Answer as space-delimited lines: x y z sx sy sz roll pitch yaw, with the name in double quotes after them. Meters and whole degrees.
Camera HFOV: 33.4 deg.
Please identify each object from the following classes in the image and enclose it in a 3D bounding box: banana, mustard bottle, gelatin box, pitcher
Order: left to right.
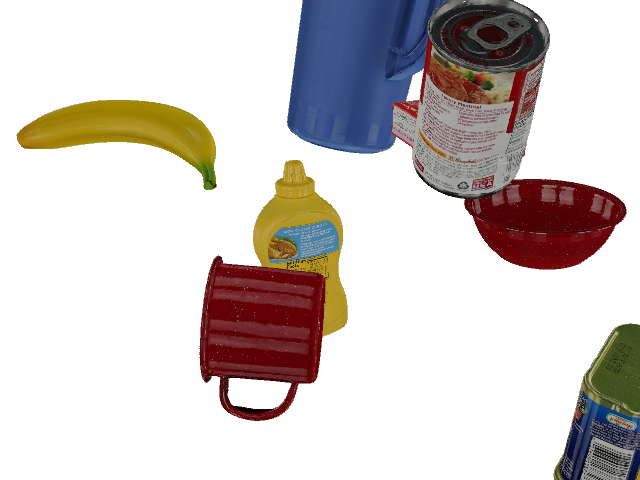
-0.168 -0.094 0.929 0.198 0.037 0.069 12 48 19 "banana"
-0.023 0.009 1.129 0.096 0.192 0.058 -10 22 -18 "mustard bottle"
0.048 -0.207 1.003 0.145 0.243 0.149 12 17 1 "pitcher"
0.109 -0.088 0.840 0.073 0.030 0.089 -10 28 -23 "gelatin box"

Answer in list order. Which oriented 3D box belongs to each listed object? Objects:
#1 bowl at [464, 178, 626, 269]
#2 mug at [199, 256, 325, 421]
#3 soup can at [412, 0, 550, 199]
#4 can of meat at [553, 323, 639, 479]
0.227 -0.013 1.092 0.162 0.055 0.162 -1 22 0 "bowl"
-0.041 0.072 0.774 0.081 0.117 0.093 5 -16 3 "mug"
0.092 -0.082 0.627 0.068 0.068 0.102 0 -42 -2 "soup can"
0.200 0.114 0.703 0.057 0.084 0.101 21 35 23 "can of meat"
